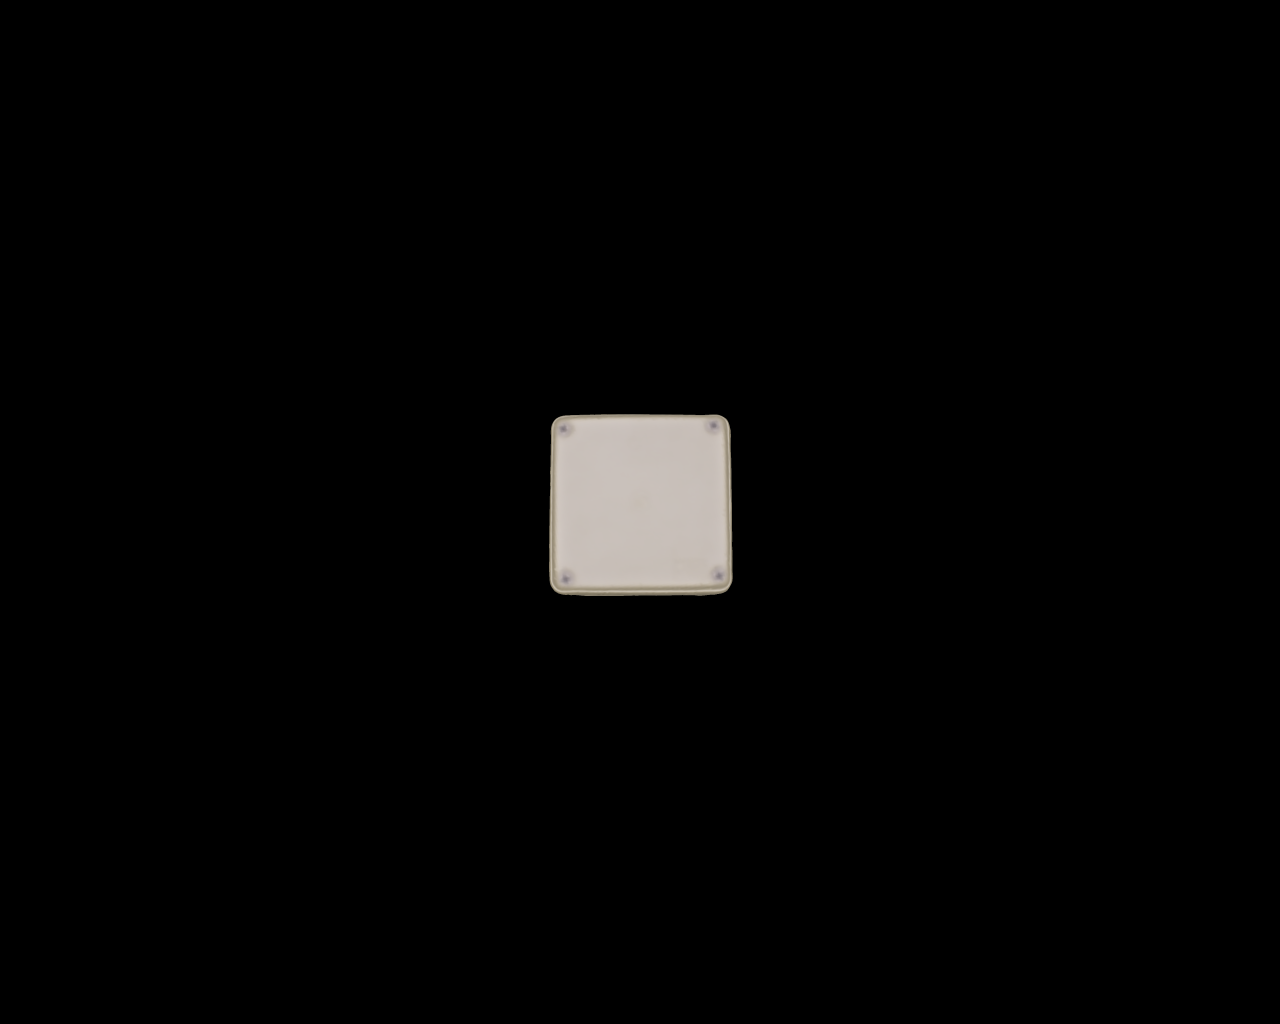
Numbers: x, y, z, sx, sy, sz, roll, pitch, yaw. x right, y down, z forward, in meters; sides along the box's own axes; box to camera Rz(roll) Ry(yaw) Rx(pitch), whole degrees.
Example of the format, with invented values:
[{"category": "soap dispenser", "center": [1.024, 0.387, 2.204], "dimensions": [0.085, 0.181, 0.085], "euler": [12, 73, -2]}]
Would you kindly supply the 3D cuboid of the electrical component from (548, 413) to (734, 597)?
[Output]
[{"category": "electrical component", "center": [0.001, -0.003, 0.650], "dimensions": [0.109, 0.108, 0.056], "euler": [0, -7, 0]}]
